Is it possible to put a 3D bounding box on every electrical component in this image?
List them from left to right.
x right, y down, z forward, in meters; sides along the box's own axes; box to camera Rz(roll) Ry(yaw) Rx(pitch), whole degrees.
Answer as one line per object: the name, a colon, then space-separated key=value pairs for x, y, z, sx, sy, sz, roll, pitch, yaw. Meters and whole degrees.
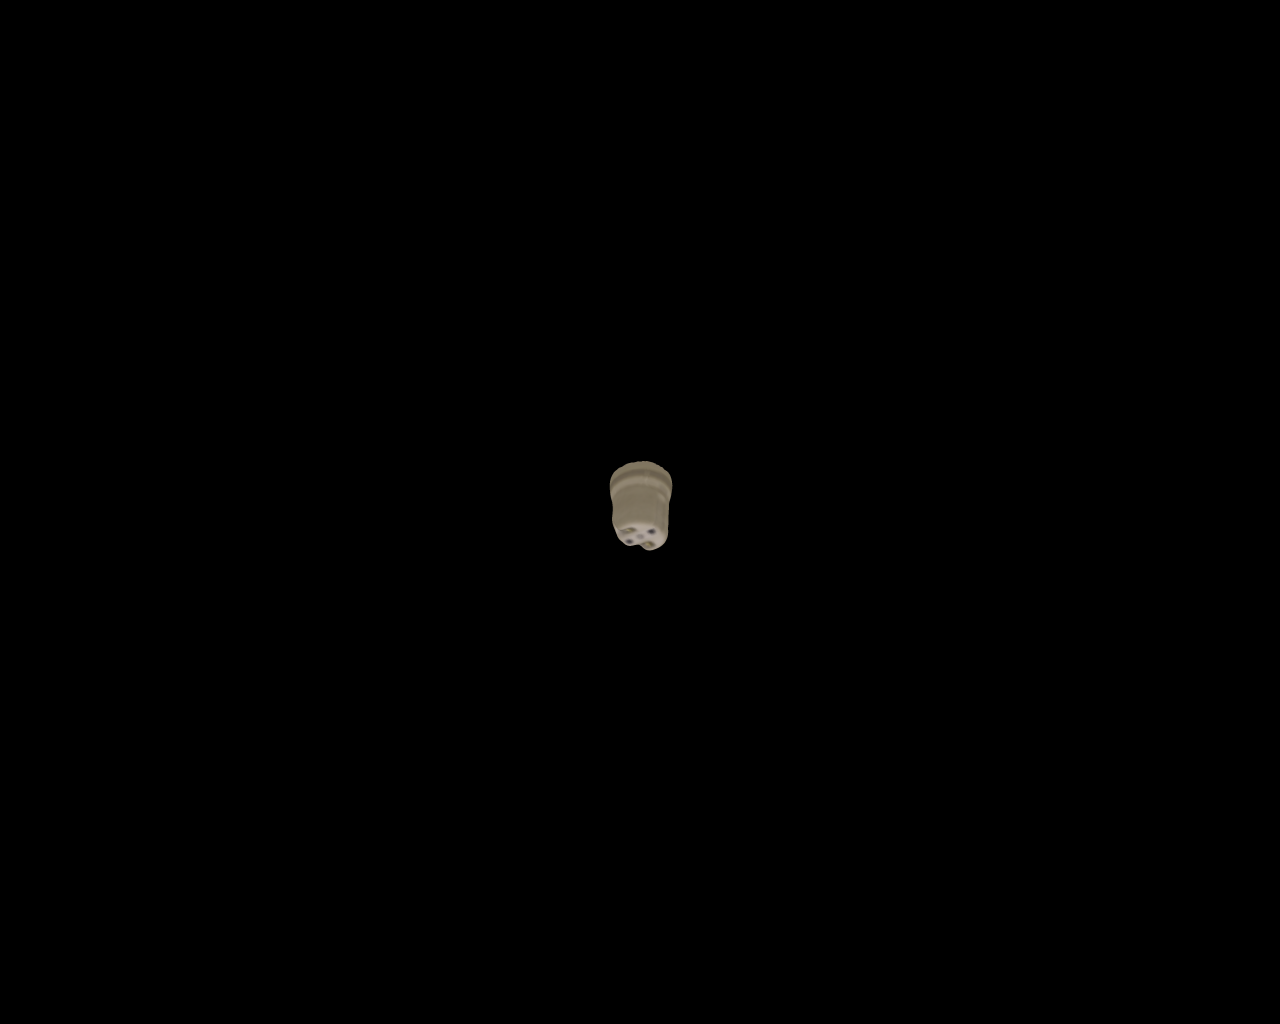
electrical component: x=0.001 y=-0.003 z=0.650 sx=0.040 sy=0.046 sz=0.040 roll=0 pitch=-38 yaw=0
